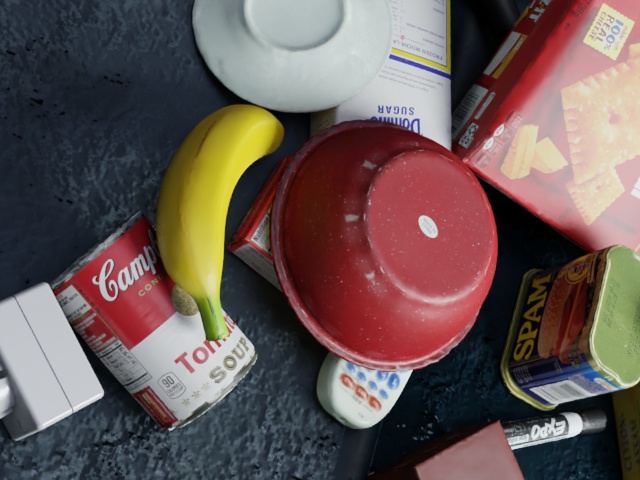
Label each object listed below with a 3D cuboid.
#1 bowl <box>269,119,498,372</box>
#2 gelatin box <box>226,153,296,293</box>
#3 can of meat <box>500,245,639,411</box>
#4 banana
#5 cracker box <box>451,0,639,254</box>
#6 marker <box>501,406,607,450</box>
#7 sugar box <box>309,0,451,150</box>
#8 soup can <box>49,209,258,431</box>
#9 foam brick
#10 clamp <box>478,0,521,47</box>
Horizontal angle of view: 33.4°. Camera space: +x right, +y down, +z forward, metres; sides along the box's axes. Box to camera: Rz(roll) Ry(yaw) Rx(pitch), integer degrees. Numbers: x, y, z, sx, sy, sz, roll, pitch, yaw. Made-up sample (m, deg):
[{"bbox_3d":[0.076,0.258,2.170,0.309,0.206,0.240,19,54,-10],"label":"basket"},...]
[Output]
[{"bbox_3d":[0.052,-0.003,0.645,0.161,0.055,0.162,7,75,-27],"label":"bowl"},{"bbox_3d":[-0.004,0.001,0.667,0.089,0.030,0.073,38,59,-16],"label":"gelatin box"},{"bbox_3d":[0.178,0.059,0.728,0.057,0.084,0.102,32,59,-20],"label":"can of meat"},{"bbox_3d":[-0.057,-0.032,0.599,0.197,0.037,0.069,-76,155,-50],"label":"banana"},{"bbox_3d":[0.214,-0.072,0.754,0.213,0.072,0.164,32,98,-18],"label":"cracker box"},{"bbox_3d":[0.150,0.129,0.726,0.120,0.020,0.020,-3,75,-33],"label":"marker"},{"bbox_3d":[0.043,-0.138,0.736,0.093,0.048,0.176,13,71,-26],"label":"sugar box"},{"bbox_3d":[-0.090,0.044,0.575,0.102,0.069,0.068,51,55,-8],"label":"soup can"},{"bbox_3d":[0.078,0.151,0.653,0.078,0.053,0.051,-19,85,-36],"label":"foam brick"},{"bbox_3d":[0.129,-0.204,0.816,0.171,0.039,0.120,36,52,-11],"label":"clamp"}]
